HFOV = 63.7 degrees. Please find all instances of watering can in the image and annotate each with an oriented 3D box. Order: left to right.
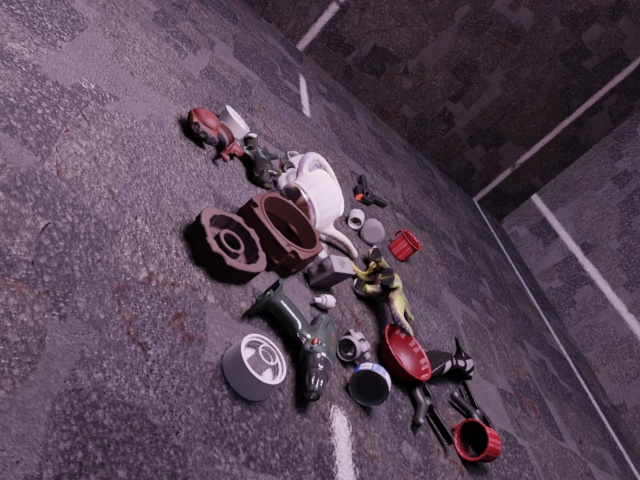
[{"bbox_3d":[0.004,-0.073,1.451,0.227,0.103,0.345,-31,105,-48],"label":"watering can"}]

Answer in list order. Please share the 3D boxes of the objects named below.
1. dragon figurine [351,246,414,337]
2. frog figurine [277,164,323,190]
[{"bbox_3d":[0.208,0.152,1.456,0.239,0.121,0.419,37,20,-42],"label":"dragon figurine"},{"bbox_3d":[-0.055,-0.158,1.561,0.160,0.120,0.139,-16,68,-24],"label":"frog figurine"}]
